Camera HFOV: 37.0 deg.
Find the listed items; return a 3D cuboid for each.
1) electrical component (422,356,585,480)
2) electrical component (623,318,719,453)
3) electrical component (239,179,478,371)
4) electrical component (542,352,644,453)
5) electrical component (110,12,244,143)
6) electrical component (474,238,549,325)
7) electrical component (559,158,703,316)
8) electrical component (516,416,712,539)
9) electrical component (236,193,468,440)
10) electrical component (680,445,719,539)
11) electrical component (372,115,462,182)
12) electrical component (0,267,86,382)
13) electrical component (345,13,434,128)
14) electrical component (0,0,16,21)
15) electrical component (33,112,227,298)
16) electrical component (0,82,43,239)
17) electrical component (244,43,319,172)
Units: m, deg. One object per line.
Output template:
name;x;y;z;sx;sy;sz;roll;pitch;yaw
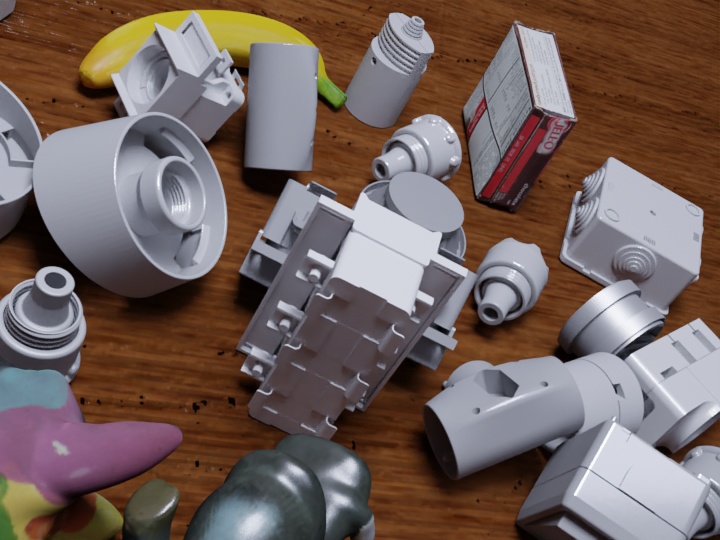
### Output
electrical component;0.072;0.075;0.599;0.077;0.043;0.079;-19;22;-14
electrical component;0.199;0.076;0.678;0.089;0.050;0.055;-18;60;-43
electrical component;0.000;0.000;0.611;0.121;0.063;0.079;27;0;-6
electrical component;0.129;0.079;0.630;0.047;0.055;0.055;-9;54;-33
electrical component;-0.110;-0.111;0.661;0.064;0.081;0.042;18;37;-51
electrical component;0.093;0.011;0.684;0.043;0.043;0.062;34;42;3
electrical component;0.201;-0.026;0.784;0.100;0.048;0.099;29;41;-3
electrical component;0.126;0.126;0.561;0.062;0.096;0.061;34;68;3
electrical component;-0.011;0.030;0.539;0.079;0.121;0.063;27;43;-6
electrical component;0.198;0.135;0.625;0.048;0.048;0.062;46;49;16
electrical component;0.035;-0.077;0.736;0.062;0.048;0.048;-26;66;-38
electrical component;-0.150;0.025;0.504;0.048;0.062;0.048;17;42;-17
electrical component;0.024;-0.146;0.768;0.043;0.081;0.043;17;42;-17
electrical component;-0.262;-0.179;0.648;0.100;0.048;0.099;30;40;-2
electrical component;-0.119;-0.035;0.572;0.099;0.064;0.099;32;52;-52
electrical component;-0.213;-0.060;0.548;0.099;0.064;0.099;17;42;-16
electrical component;-0.051;-0.103;0.692;0.043;0.077;0.079;3;6;-5
